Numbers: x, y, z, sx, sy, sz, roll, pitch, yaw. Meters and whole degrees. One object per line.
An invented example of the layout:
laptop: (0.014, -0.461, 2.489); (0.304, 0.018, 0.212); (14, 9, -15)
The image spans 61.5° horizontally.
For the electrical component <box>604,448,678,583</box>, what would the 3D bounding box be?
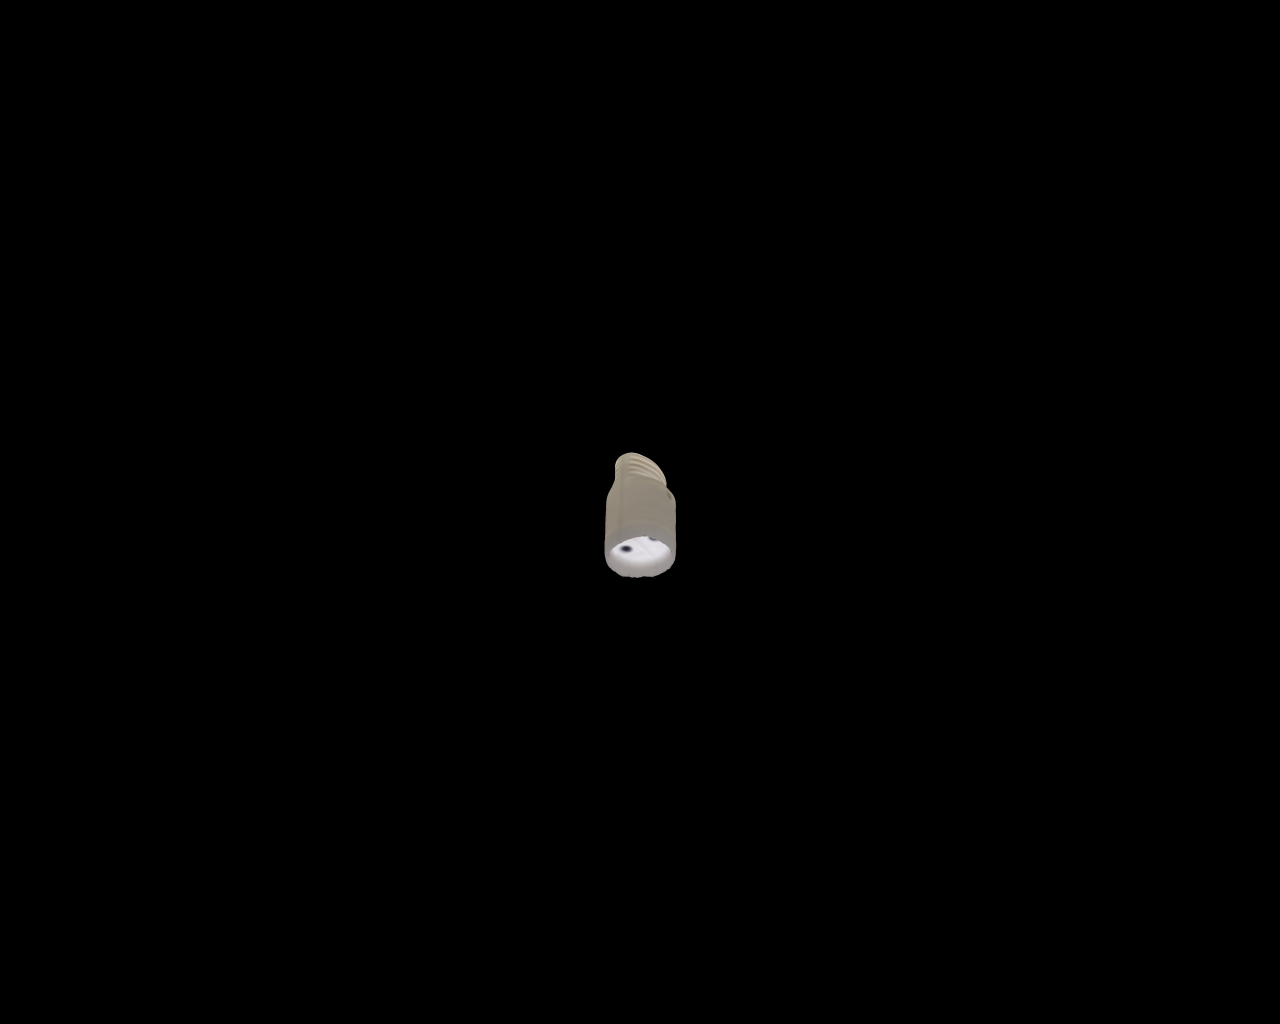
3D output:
electrical component: (0.001, -0.003, 0.650); (0.043, 0.081, 0.043); (0, -40, 0)
